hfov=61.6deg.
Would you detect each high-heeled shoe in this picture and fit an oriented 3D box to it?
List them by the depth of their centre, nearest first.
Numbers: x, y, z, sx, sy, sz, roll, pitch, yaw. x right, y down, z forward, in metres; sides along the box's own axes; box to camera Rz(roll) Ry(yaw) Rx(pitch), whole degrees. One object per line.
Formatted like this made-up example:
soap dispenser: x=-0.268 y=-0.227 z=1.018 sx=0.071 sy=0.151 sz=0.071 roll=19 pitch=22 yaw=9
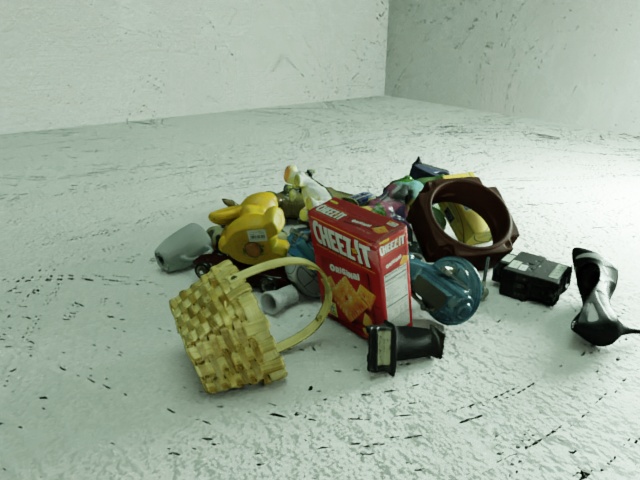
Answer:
high-heeled shoe: x=0.463 y=0.089 z=0.952 sx=0.145 sy=0.086 sz=0.249 roll=8 pitch=34 yaw=-14

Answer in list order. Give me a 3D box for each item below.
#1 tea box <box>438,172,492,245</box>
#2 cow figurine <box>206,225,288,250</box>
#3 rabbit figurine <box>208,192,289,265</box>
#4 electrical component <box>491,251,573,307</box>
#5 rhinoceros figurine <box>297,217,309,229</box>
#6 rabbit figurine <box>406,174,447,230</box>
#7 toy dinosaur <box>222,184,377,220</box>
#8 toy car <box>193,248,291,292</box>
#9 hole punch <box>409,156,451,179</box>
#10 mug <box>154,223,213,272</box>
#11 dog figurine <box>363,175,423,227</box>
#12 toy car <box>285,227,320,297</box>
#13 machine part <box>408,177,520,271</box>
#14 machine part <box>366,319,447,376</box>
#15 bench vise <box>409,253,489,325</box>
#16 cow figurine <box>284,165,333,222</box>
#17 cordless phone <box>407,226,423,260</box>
tea box: x=0.352 y=-0.075 z=1.283 sx=0.098 sy=0.068 sz=0.170 roll=-12 pitch=63 yaw=-25
cow figurine: x=-0.165 y=-0.003 z=1.191 sx=0.195 sy=0.085 sz=0.127 roll=4 pitch=29 yaw=15
rabbit figurine: x=-0.135 y=-0.030 z=1.084 sx=0.162 sy=0.121 sz=0.173 roll=-11 pitch=40 yaw=14
electrical component: x=0.412 y=0.072 z=1.054 sx=0.134 sy=0.058 sz=0.115 roll=17 pitch=26 yaw=35
rhinoceros figurine: x=-0.003 y=-0.004 z=1.223 sx=0.112 sy=0.073 sz=0.190 roll=30 pitch=33 yaw=32
rabbit figurine: x=0.264 y=-0.085 z=1.361 sx=0.159 sy=0.121 sz=0.170 roll=6 pitch=37 yaw=-5
toy dinosaur: x=-0.017 y=-0.097 z=1.401 sx=0.472 sy=0.105 sz=0.199 roll=2 pitch=19 yaw=-9
toy car: x=-0.153 y=0.065 z=1.065 sx=0.202 sy=0.053 sz=0.089 roll=10 pitch=25 yaw=12
hole punch: x=0.295 y=-0.146 z=1.495 sx=0.116 sy=0.142 sz=0.092 roll=16 pitch=29 yaw=8
mug: x=-0.286 y=0.027 z=1.136 sx=0.110 sy=0.080 sz=0.107 roll=27 pitch=45 yaw=34
dog figurine: x=0.134 y=-0.069 z=1.224 sx=0.219 sy=0.191 sz=0.109 roll=10 pitch=16 yaw=-47
toy car: x=-0.011 y=0.054 z=1.015 sx=0.103 sy=0.161 sz=0.109 roll=-50 pitch=27 yaw=-7
machine part: x=0.307 y=-0.036 z=1.153 sx=0.201 sy=0.087 sz=0.201 roll=-7 pitch=59 yaw=-14
machine part: x=0.131 y=0.161 z=0.824 sx=0.139 sy=0.084 sz=0.039 roll=-1 pitch=-6 yaw=-27
bench vise: x=0.212 y=0.076 z=0.967 sx=0.240 sy=0.128 sz=0.224 roll=10 pitch=10 yaw=-40
cow figurine: x=-0.019 y=-0.115 z=1.245 sx=0.098 sy=0.068 sz=0.167 roll=-1 pitch=46 yaw=-32
cordless phone: x=0.141 y=0.054 z=1.091 sx=0.147 sy=0.088 sz=0.184 roll=1 pitch=34 yaw=-1
